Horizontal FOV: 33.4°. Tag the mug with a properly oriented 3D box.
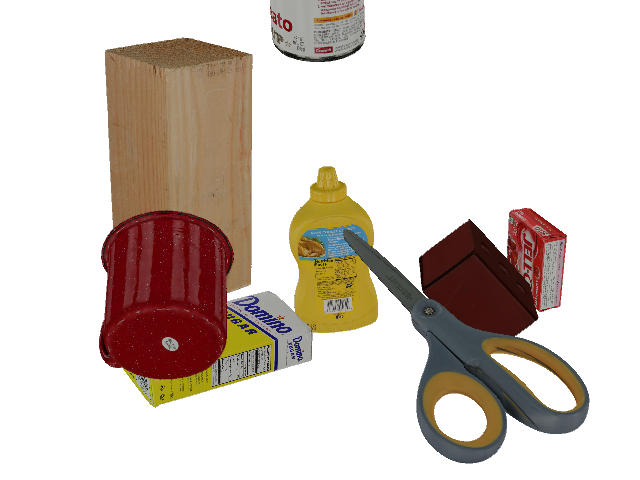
[{"bbox_3d":[-0.114,0.046,0.733,0.117,0.081,0.093,-35,-50,27],"label":"mug"}]

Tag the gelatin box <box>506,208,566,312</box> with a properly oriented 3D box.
[{"bbox_3d":[0.228,0.020,1.138,0.030,0.089,0.073,-12,29,-17],"label":"gelatin box"}]

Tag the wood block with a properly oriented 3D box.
[{"bbox_3d":[-0.119,-0.059,0.908,0.091,0.206,0.090,22,30,40],"label":"wood block"}]

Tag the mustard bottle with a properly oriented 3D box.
[{"bbox_3d":[0.013,0.009,1.213,0.096,0.192,0.058,-6,24,-3],"label":"mustard bottle"}]

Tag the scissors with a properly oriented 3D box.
[{"bbox_3d":[0.053,0.056,0.593,0.096,0.016,0.202,-34,46,-30],"label":"scissors"}]

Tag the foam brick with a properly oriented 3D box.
[{"bbox_3d":[0.118,0.036,0.801,0.051,0.078,0.053,-38,20,20],"label":"foam brick"}]

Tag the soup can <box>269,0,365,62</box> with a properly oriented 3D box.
[{"bbox_3d":[-0.002,-0.181,0.722,0.068,0.102,0.068,-1,39,0],"label":"soup can"}]

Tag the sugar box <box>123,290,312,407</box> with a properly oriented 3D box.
[{"bbox_3d":[-0.106,0.105,1.070,0.176,0.048,0.093,-16,33,-26],"label":"sugar box"}]
